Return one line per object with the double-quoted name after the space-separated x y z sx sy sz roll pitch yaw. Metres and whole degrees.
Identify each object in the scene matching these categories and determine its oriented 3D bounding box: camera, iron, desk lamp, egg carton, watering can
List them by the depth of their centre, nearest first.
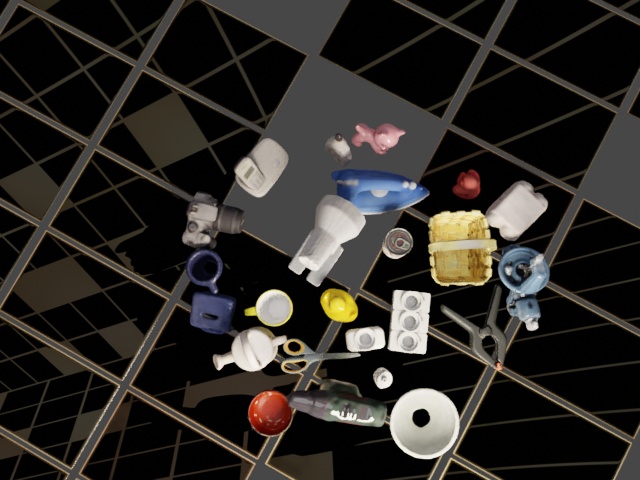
-0.167 0.268 1.374 0.173 0.194 0.101 -41 84 -3 "watering can"
0.013 0.005 1.389 0.118 0.213 0.203 32 85 4 "desk lamp"
0.156 -0.132 1.437 0.258 0.141 0.119 -1 84 1 "iron"
-0.268 -0.044 1.456 0.136 0.101 0.143 11 84 2 "camera"
0.499 -0.076 1.462 0.107 0.069 0.150 44 86 5 "egg carton"

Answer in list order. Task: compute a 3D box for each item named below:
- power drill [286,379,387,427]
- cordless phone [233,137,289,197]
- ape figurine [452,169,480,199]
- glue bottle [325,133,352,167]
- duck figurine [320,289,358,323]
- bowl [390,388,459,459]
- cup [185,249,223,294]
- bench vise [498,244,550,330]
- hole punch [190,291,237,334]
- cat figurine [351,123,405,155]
0.039 0.384 1.351 0.229 0.208 0.076 10 84 2 "power drill"
-0.153 -0.193 1.427 0.094 0.185 0.148 33 86 5 "cordless phone"
0.378 -0.143 1.460 0.078 0.092 0.076 -28 84 -2 "ape figurine"
0.047 -0.236 1.434 0.037 0.173 0.078 -44 85 -3 "glue bottle"
0.049 0.165 1.436 0.104 0.086 0.077 37 86 5 "duck figurine"
0.252 0.445 1.408 0.167 0.075 0.167 0 84 1 "bowl"
-0.278 0.082 1.446 0.091 0.095 0.118 -26 84 -2 "cup"
0.509 0.104 1.367 0.121 0.220 0.207 -26 84 -1 "bench vise"
-0.268 0.183 1.437 0.108 0.091 0.101 12 84 2 "hole punch"
0.148 -0.269 1.464 0.127 0.118 0.067 19 85 3 "cat figurine"
